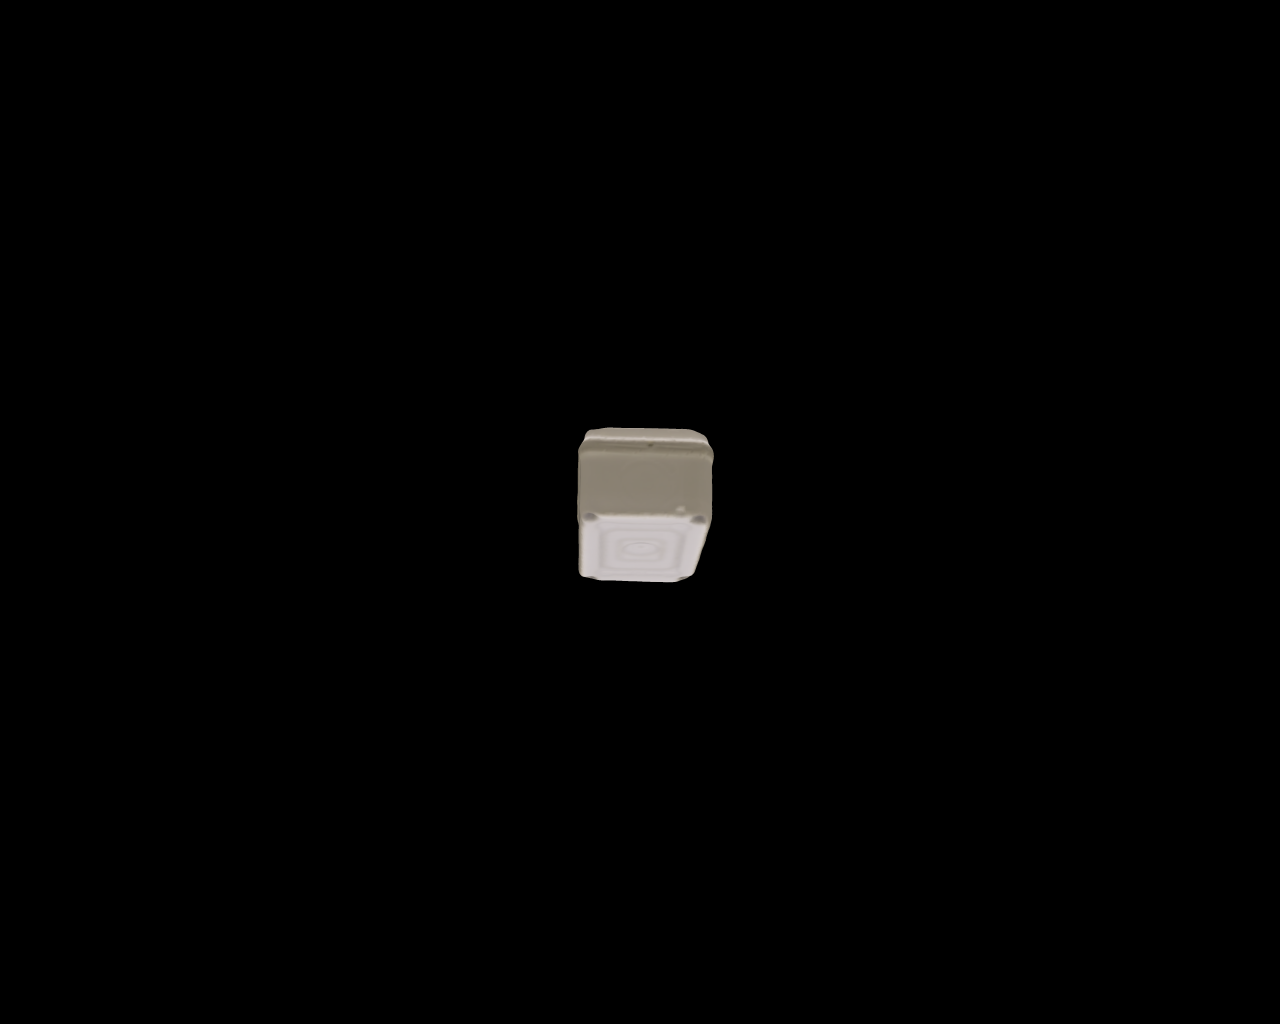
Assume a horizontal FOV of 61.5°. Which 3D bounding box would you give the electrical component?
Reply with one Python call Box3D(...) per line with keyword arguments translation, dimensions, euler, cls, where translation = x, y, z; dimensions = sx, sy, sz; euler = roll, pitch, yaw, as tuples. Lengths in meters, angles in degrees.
Box3D(translation=(0.001, -0.003, 0.650), dimensions=(0.078, 0.057, 0.113), euler=(1, -23, -3), cls="electrical component")
